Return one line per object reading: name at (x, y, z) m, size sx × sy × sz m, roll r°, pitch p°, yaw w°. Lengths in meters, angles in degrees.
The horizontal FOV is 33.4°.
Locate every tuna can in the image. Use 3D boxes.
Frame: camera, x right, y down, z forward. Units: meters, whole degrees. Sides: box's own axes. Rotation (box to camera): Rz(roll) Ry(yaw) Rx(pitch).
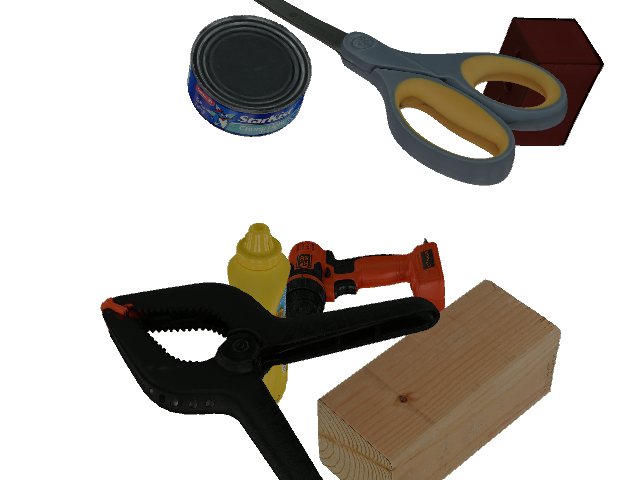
tuna can at (-0.051, -0.116, 0.758) m, size 0.086 × 0.086 × 0.034 m, roll 0°, pitch -29°, yaw -14°

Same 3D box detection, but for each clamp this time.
clamp at (-0.038, 0.070, 0.667) m, size 0.210 × 0.164 × 0.036 m, roll 22°, pitch -36°, yaw 23°

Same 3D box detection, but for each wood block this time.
wood block at (0.104, 0.134, 0.927) m, size 0.205 × 0.090 × 0.091 m, roll -32°, pitch 50°, yaw -28°

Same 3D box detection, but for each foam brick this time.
foam brick at (0.155, -0.112, 0.755) m, size 0.051 × 0.053 × 0.078 m, roll -4°, pitch -41°, yaw -17°

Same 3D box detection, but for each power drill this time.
power drill at (0.048, 0.053, 1.238) m, size 0.187 × 0.057 × 0.184 m, roll -1°, pitch 28°, yaw 2°

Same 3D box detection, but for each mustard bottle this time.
mustard bottle at (-0.058, 0.065, 1.006) m, size 0.058 × 0.192 × 0.096 m, roll 5°, pitch 37°, yaw 3°

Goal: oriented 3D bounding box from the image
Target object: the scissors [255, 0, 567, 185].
scissors at (0.041, -0.094, 0.529) m, size 0.096 × 0.016 × 0.202 m, roll -20°, pitch 47°, yaw -22°
